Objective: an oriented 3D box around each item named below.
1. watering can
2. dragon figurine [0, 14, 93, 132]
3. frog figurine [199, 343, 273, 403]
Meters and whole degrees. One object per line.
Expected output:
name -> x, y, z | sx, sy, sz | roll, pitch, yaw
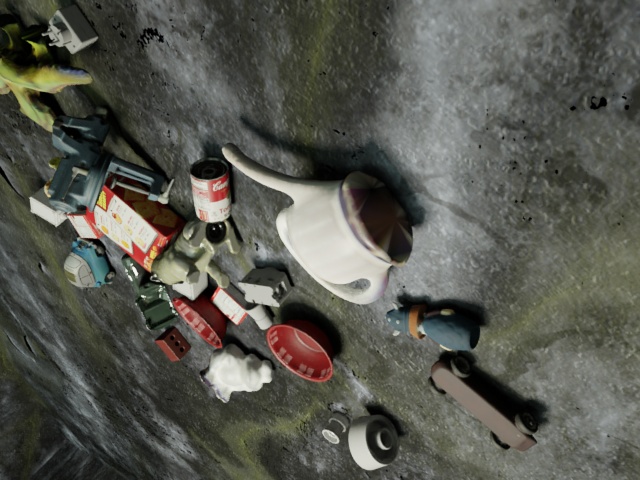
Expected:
watering can -> 0.002, -0.040, 0.794 | 0.221, 0.106, 0.345 | -26, 107, 46
dragon figurine -> -0.573, -0.310, 1.051 | 0.413, 0.124, 0.237 | 28, 155, 19
frog figurine -> -0.195, 0.316, 1.275 | 0.159, 0.124, 0.136 | -26, 100, 9
